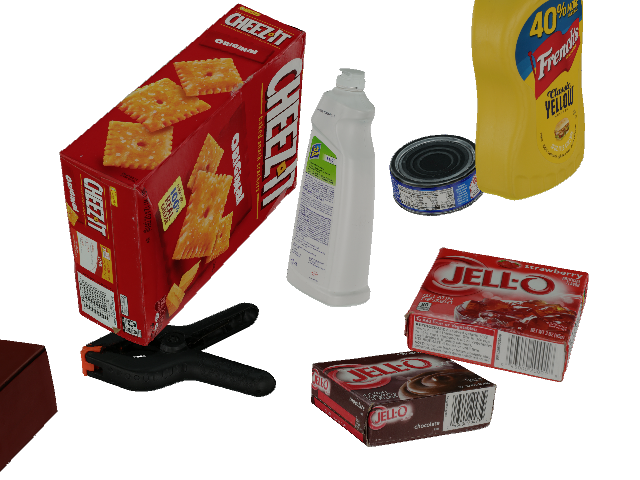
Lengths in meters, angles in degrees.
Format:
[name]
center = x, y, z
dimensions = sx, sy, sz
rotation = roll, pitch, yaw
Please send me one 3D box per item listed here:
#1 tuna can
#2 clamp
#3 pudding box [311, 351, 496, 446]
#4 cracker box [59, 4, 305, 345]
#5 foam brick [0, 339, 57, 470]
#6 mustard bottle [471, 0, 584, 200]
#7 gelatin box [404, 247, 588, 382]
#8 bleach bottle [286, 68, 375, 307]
[tuna can]
center = 0.106, -0.061, 0.975
dimensions = 0.086, 0.034, 0.086
rotation = -9, 36, 6
[clamp]
center = -0.126, 0.096, 0.963
dimensions = 0.171, 0.039, 0.120
rotation = 3, 26, -4
[pudding box]
center = 0.061, 0.117, 0.810
dimensions = 0.113, 0.039, 0.090
rotation = -2, 15, -28
[cracker box]
center = -0.093, -0.049, 0.791
dimensions = 0.072, 0.164, 0.213
rotation = 26, 49, 18
[foam brick]
center = -0.213, 0.105, 0.677
dimensions = 0.053, 0.051, 0.078
rotation = 6, 29, 22
[mustard bottle]
center = 0.142, -0.131, 0.727
dimensions = 0.096, 0.191, 0.058
rotation = -29, 35, -35
[gelatin box]
center = 0.100, 0.039, 0.600
dimensions = 0.089, 0.030, 0.073
rotation = 11, 33, 18
[bleach bottle]
center = 0.023, -0.061, 1.174
dimensions = 0.067, 0.251, 0.103
rotation = -7, 23, -39
